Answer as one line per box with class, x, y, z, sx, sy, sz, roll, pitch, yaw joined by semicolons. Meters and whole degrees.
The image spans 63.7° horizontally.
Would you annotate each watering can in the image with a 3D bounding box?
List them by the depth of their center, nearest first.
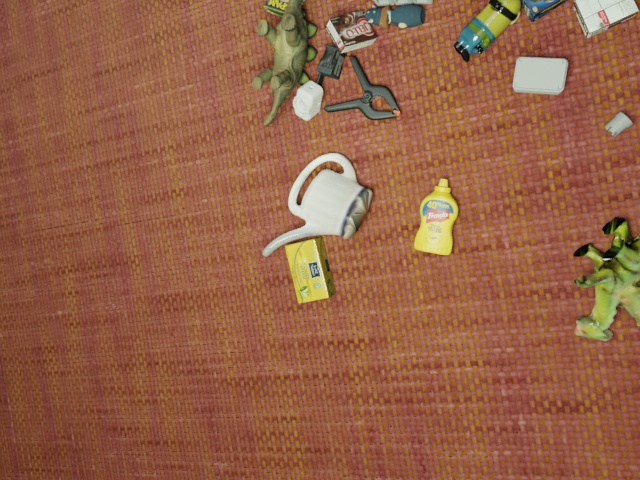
watering can;0.004;-0.070;1.397;0.226;0.103;0.349;26;83;19

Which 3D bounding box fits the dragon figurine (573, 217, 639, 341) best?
dragon figurine;0.733;0.079;1.168;0.242;0.124;0.405;43;109;-5
